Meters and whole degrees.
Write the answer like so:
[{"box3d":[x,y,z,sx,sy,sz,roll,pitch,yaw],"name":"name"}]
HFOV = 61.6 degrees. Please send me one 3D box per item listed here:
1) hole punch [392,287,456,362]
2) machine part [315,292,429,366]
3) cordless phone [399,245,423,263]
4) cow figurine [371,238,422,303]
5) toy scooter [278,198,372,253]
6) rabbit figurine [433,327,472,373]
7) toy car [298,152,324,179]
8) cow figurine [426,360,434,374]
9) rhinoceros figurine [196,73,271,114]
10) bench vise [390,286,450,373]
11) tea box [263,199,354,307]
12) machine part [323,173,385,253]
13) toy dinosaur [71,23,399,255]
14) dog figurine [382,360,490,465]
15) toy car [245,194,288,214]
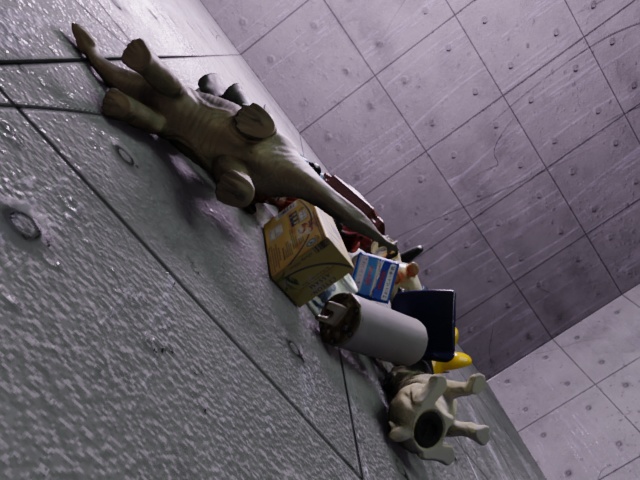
[{"box3d":[0.176,0.143,0.911,0.092,0.116,0.142,76,19,-68],"name":"hole punch"},{"box3d":[0.081,0.133,0.781,0.243,0.079,0.079,26,26,-43],"name":"machine part"},{"box3d":[0.165,0.066,1.269,0.089,0.184,0.146,60,9,10],"name":"cordless phone"},{"box3d":[0.166,0.084,1.150,0.195,0.085,0.127,66,-14,3],"name":"cow figurine"},{"box3d":[0.018,-0.021,0.958,0.183,0.075,0.135,30,-9,-30],"name":"toy scooter"},{"box3d":[0.213,0.239,1.062,0.121,0.162,0.173,66,26,-4],"name":"rabbit figurine"},{"box3d":[-0.078,-0.129,1.053,0.161,0.109,0.103,29,2,-46],"name":"toy car"},{"box3d":[0.171,0.229,0.959,0.167,0.098,0.068,56,2,16],"name":"cow figurine"},{"box3d":[-0.138,-0.185,0.884,0.073,0.112,0.190,-35,103,-54],"name":"rhinoceros figurine"},{"box3d":[0.221,0.210,1.256,0.223,0.129,0.241,64,20,-54],"name":"bench vise"},{"box3d":[-0.022,0.008,0.781,0.068,0.098,0.170,49,11,-27],"name":"tea box"},{"box3d":[0.063,-0.057,1.307,0.201,0.087,0.201,43,-8,18],"name":"machine part"},{"box3d":[-0.090,-0.107,0.645,0.471,0.105,0.198,36,7,-4],"name":"toy dinosaur"},{"box3d":[0.131,0.242,0.800,0.172,0.121,0.191,7,-5,-30],"name":"dog figurine"},{"box3d":[-0.071,-0.081,0.879,0.202,0.089,0.053,-80,147,-78],"name":"toy car"}]
